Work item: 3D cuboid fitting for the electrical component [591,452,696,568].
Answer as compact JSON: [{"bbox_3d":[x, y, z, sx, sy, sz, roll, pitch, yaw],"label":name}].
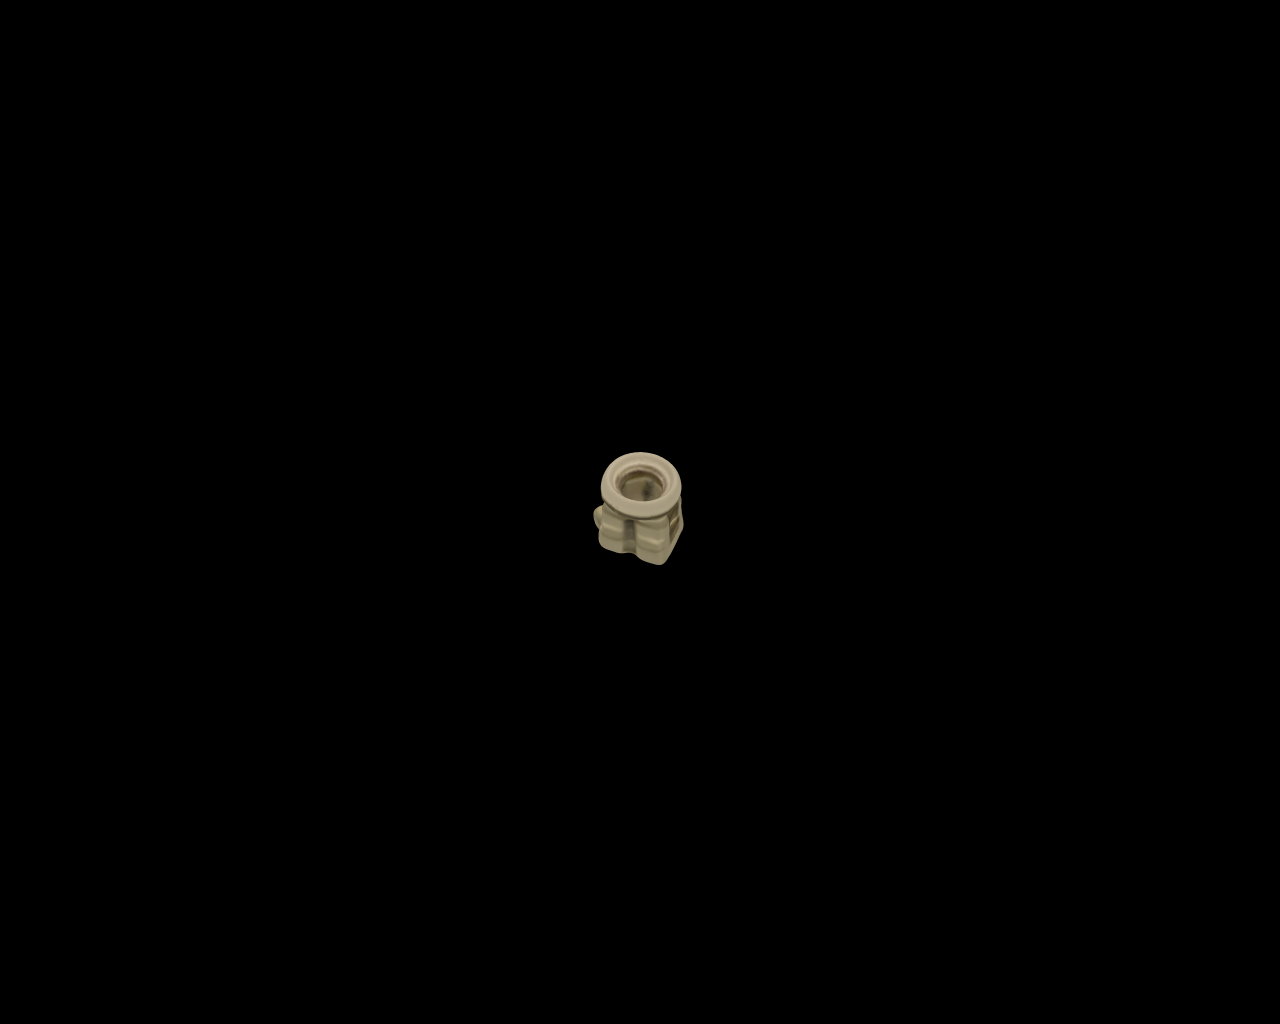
[{"bbox_3d":[0.001,-0.003,0.650,0.066,0.048,0.055,17,-39,14],"label":"electrical component"}]
